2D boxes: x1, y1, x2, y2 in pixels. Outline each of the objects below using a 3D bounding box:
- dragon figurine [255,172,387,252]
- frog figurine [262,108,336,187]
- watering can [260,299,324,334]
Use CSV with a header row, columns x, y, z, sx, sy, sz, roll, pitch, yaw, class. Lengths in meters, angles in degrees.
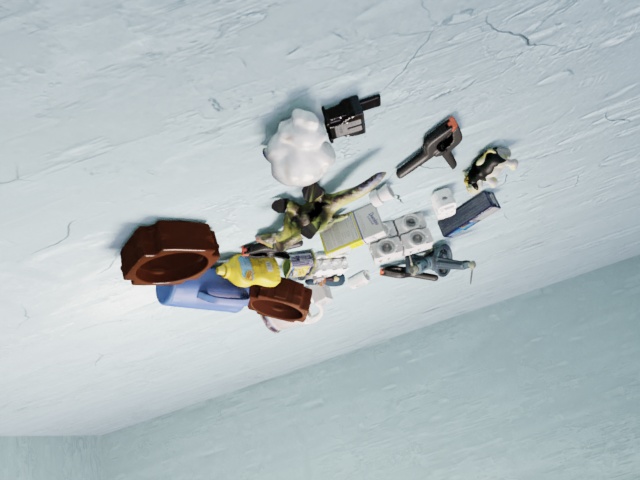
x,y,z,sx,sy,sz,roll,pitch,yaw,class
0.004,-0.066,1.318,0.408,0.123,0.243,-22,174,15,dragon figurine
-0.031,-0.174,0.984,0.137,0.125,0.157,14,157,-20,frog figurine
-0.122,0.244,1.897,0.223,0.106,0.341,-23,142,13,watering can
